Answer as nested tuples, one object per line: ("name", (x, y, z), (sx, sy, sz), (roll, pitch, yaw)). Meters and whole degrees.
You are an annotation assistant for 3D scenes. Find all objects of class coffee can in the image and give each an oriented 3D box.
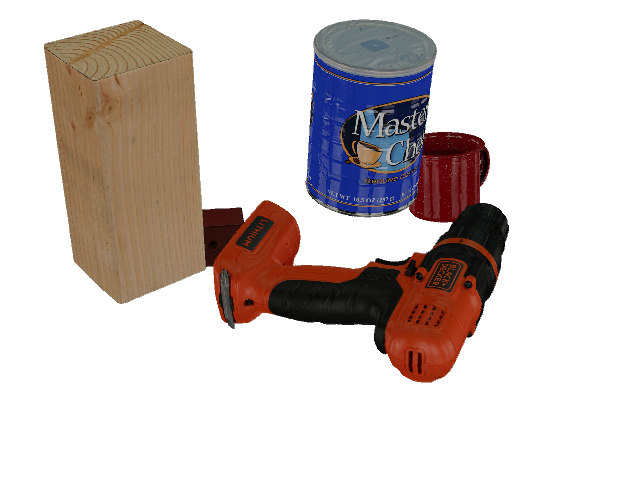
("coffee can", (0.041, -0.106, 0.924), (0.103, 0.140, 0.103), (3, 34, -2))

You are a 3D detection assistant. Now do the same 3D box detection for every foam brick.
("foam brick", (-0.128, -0.004, 1.266), (0.078, 0.053, 0.051), (-5, 27, -5))

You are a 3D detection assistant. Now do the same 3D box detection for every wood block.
("wood block", (-0.161, -0.064, 0.893), (0.090, 0.206, 0.090), (-23, 39, -31))

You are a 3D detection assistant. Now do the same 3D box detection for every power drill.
("power drill", (0.032, 0.018, 0.767), (0.188, 0.057, 0.184), (8, 34, 21))

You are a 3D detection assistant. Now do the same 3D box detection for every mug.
("mug", (0.149, -0.075, 1.217), (0.117, 0.081, 0.093), (-21, 28, -36))
